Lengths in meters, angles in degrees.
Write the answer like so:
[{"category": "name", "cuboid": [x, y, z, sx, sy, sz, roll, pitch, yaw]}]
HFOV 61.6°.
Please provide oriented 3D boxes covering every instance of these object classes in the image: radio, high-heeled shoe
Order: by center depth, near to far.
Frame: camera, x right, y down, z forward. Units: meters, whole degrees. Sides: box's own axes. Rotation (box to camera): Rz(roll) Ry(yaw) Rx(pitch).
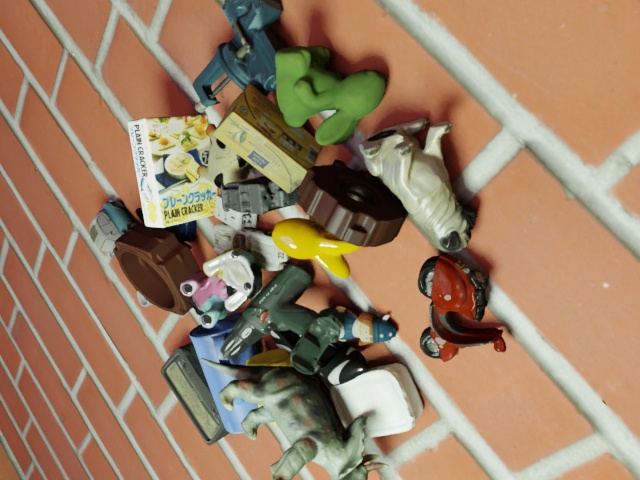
[{"category": "high-heeled shoe", "cuboid": [-0.011, 0.191, 1.014, 0.145, 0.086, 0.249, 53, 150, -11]}, {"category": "radio", "cuboid": [-0.283, 0.364, 1.306, 0.230, 0.073, 0.131, 49, 128, 16]}]

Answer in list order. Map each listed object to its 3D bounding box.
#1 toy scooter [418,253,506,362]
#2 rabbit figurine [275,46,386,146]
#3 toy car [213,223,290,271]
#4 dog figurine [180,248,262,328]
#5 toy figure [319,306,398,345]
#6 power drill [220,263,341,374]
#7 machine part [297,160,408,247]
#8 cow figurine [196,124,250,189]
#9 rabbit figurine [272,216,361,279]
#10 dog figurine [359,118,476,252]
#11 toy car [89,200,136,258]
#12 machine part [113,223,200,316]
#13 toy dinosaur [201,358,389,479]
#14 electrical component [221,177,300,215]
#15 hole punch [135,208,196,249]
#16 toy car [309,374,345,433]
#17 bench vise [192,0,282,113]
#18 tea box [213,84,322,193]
[{"category": "toy scooter", "cuboid": [0.222, 0.112, 0.831, 0.135, 0.075, 0.183, 10, 112, 37]}, {"category": "rabbit figurine", "cuboid": [0.019, -0.232, 0.869, 0.170, 0.121, 0.159, 12, 103, 20]}, {"category": "toy car", "cuboid": [-0.143, 0.011, 1.104, 0.202, 0.056, 0.073, 14, 111, 36]}, {"category": "dog figurine", "cuboid": [-0.195, 0.092, 1.105, 0.191, 0.219, 0.108, -37, 90, 1]}, {"category": "toy figure", "cuboid": [0.066, 0.160, 0.982, 0.155, 0.058, 0.064, 5, 136, 36]}, {"category": "power drill", "cuboid": [-0.069, 0.164, 0.992, 0.232, 0.086, 0.207, -53, 34, -8]}, {"category": "machine part", "cuboid": [0.053, -0.060, 0.855, 0.179, 0.179, 0.056, 40, 123, 23]}, {"category": "cow figurine", "cuboid": [-0.160, -0.176, 1.044, 0.127, 0.085, 0.194, 39, 128, 17]}, {"category": "rabbit figurine", "cuboid": [-0.002, -0.003, 0.913, 0.163, 0.173, 0.121, 40, 120, 28]}, {"category": "dog figurine", "cuboid": [0.147, -0.077, 0.832, 0.190, 0.121, 0.172, 69, 169, -23]}, {"category": "toy car", "cuboid": [-0.533, -0.022, 1.377, 0.162, 0.103, 0.109, 52, 127, 12]}, {"category": "machine part", "cuboid": [-0.369, 0.070, 1.237, 0.202, 0.087, 0.200, 12, 134, 34]}, {"category": "toy dinosaur", "cuboid": [-0.048, 0.311, 0.974, 0.405, 0.192, 0.131, 48, 162, 25]}, {"category": "electrical component", "cuboid": [-0.101, -0.086, 1.005, 0.134, 0.115, 0.058, 6, 108, 39]}, {"category": "hole punch", "cuboid": [-0.343, -0.046, 1.241, 0.142, 0.092, 0.115, 10, 137, 34]}, {"category": "toy car", "cuboid": [0.016, 0.340, 1.064, 0.202, 0.053, 0.089, 61, 168, 9]}, {"category": "bench vise", "cuboid": [-0.160, -0.332, 0.975, 0.240, 0.129, 0.223, -36, 84, 30]}, {"category": "tea box", "cuboid": [-0.087, -0.173, 0.929, 0.169, 0.098, 0.068, 37, 133, -19]}]
